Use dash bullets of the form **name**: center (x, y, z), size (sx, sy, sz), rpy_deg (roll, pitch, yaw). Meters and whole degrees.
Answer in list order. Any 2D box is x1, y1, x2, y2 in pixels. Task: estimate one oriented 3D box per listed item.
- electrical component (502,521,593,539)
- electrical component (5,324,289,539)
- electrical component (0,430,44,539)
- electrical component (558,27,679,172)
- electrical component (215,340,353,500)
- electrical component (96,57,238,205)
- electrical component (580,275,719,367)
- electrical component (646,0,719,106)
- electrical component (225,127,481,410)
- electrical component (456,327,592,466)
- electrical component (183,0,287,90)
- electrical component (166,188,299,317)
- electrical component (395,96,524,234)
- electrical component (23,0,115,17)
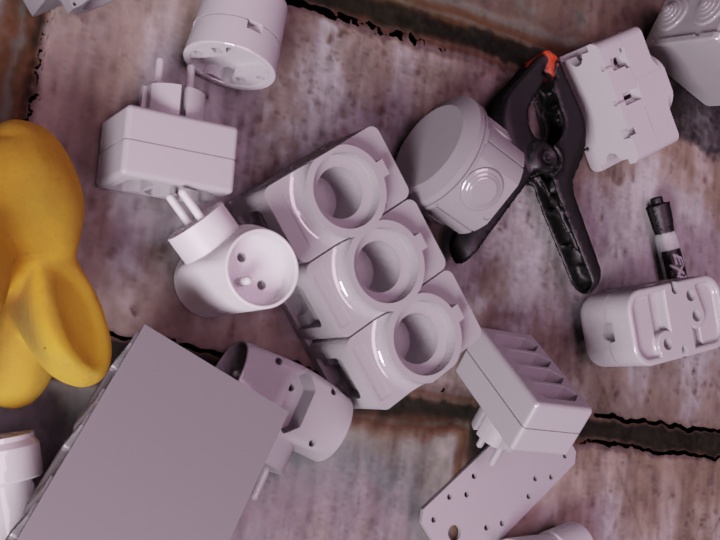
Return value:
- **electrical component**: center (0.128, 0.195, 0.728), size (0.065, 0.044, 0.044), rpy_deg (-9, 90, -36)
- **electrical component**: center (-0.112, 0.118, 0.531), size (0.089, 0.062, 0.150), rpy_deg (33, 53, -11)
- **electrical component**: center (-0.183, 0.112, 0.547), size (0.045, 0.045, 0.055), rpy_deg (-7, 88, -31)
- **electrical component**: center (0.192, -0.127, 0.794), size (0.056, 0.050, 0.089), rpy_deg (-27, 98, -30)
- **electrical component**: center (-0.054, 0.093, 0.627), size (0.077, 0.043, 0.079), rpy_deg (32, 70, -24)
- **electrical component**: center (-0.108, -0.082, 0.611), size (0.066, 0.047, 0.076), rpy_deg (9, 80, -30)
- **electrical component**: center (0.210, 0.038, 0.783), size (0.095, 0.059, 0.053), rpy_deg (-10, 90, -31)
- **electrical component**: center (0.279, -0.170, 0.825), size (0.100, 0.100, 0.048), rpy_deg (31, 83, -25)
- **electrical component**: center (0.000, 0.000, 0.659), size (0.089, 0.062, 0.150), rpy_deg (-34, 102, -29)
- **electrical component**: center (0.098, 0.093, 0.707), size (0.047, 0.083, 0.075), rpy_deg (10, 118, -30)
- **electrical component**: center (-0.072, -0.140, 0.636), size (0.055, 0.055, 0.047), rpy_deg (21, 70, -28)
- **electrical component**: center (-0.081, -0.011, 0.602), size (0.043, 0.077, 0.079), rpy_deg (-41, 105, -27)
- **electrical component**: center (0.062, -0.067, 0.694), size (0.051, 0.080, 0.080), rpy_deg (32, 69, -30)
- **electrical component**: center (-0.148, -0.180, 0.596), size (0.089, 0.050, 0.055), rpy_deg (-34, 102, -29)
